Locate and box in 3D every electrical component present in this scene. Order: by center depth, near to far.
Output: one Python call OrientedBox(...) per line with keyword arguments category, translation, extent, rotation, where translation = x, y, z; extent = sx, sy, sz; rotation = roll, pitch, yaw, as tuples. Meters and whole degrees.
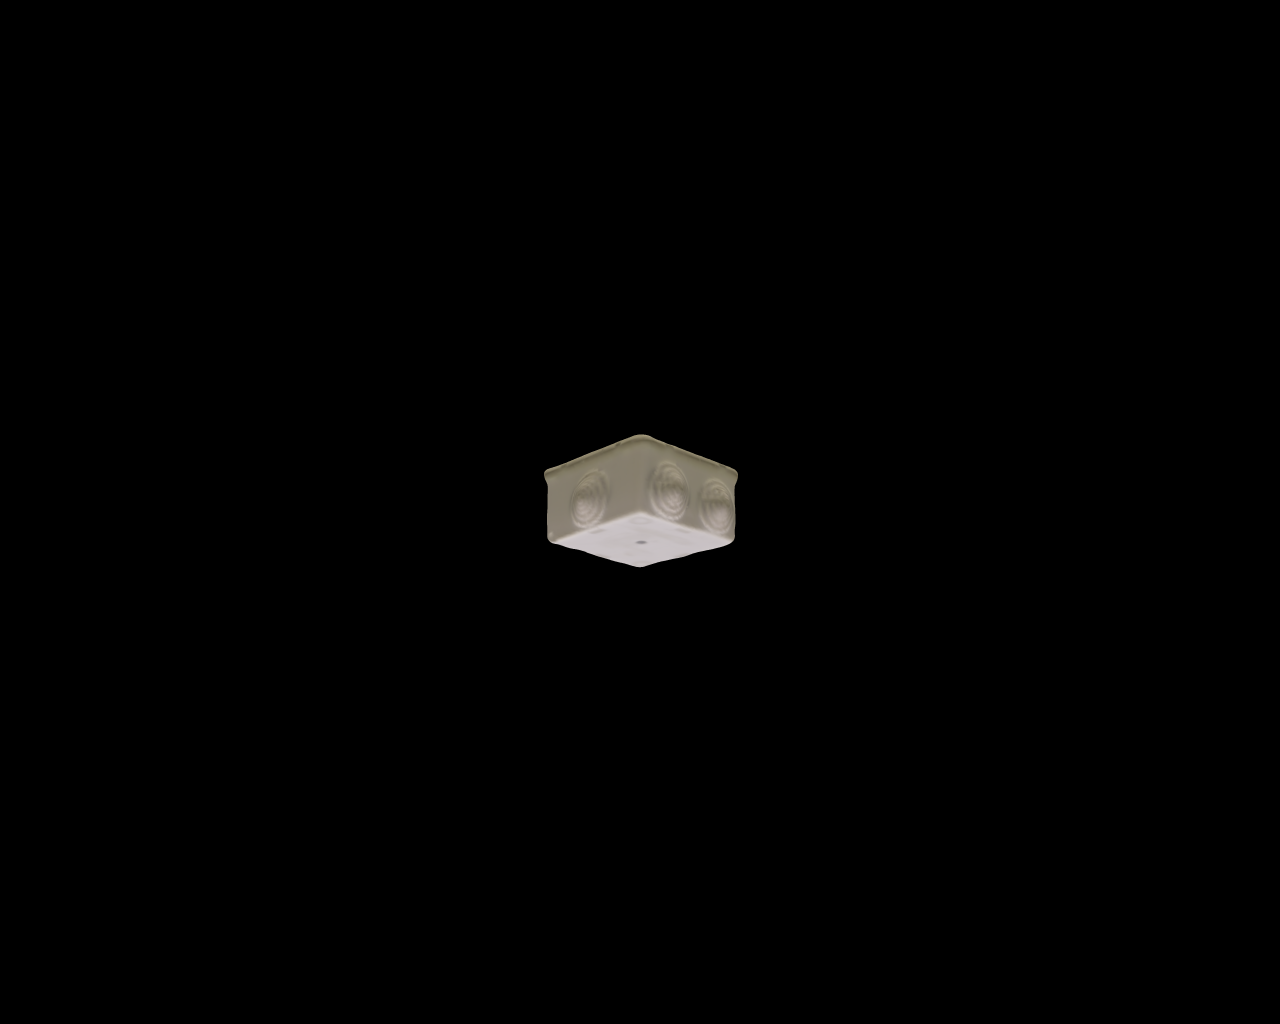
OrientedBox(category="electrical component", translation=(0.001, -0.003, 0.650), extent=(0.099, 0.048, 0.100), rotation=(-17, -26, 41))
